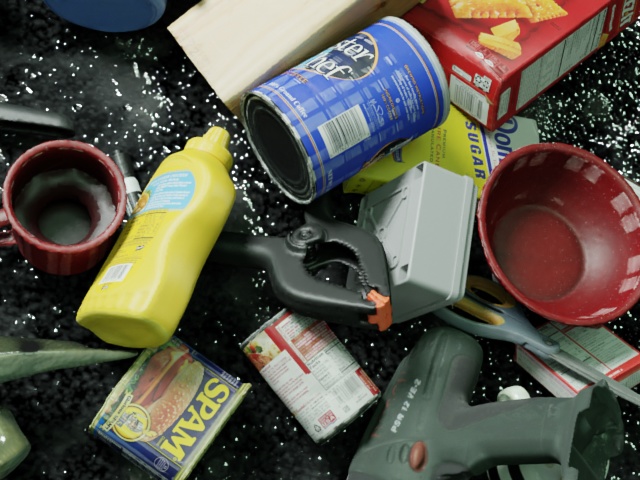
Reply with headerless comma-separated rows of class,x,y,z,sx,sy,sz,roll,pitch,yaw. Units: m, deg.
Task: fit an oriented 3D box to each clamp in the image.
clamp,-0.290,-0.103,0.877,0.120,0.039,0.171,-41,84,-24
clamp,-0.006,0.001,0.864,0.164,0.036,0.210,-37,48,-25

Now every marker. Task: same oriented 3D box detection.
marker,-0.152,-0.021,0.893,0.020,0.020,0.121,-17,75,-19

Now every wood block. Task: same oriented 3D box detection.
wood block,-0.013,-0.197,0.907,0.206,0.090,0.090,-37,75,2

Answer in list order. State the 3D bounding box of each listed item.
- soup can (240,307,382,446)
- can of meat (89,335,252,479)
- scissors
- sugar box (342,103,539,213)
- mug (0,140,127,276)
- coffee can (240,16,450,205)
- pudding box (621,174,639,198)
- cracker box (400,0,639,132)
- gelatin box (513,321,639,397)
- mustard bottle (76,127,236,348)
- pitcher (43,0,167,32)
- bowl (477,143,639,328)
soup can,-0.007,0.105,0.857,0.068,0.069,0.102,-36,83,-22
can of meat,-0.116,0.132,0.828,0.084,0.057,0.102,35,66,3
scissors,0.186,0.079,0.898,0.202,0.016,0.096,23,28,10
sugar box,0.110,-0.077,0.963,0.176,0.048,0.093,8,69,-10
mug,-0.213,-0.017,0.842,0.117,0.082,0.093,-18,76,-19
coffee can,0.021,-0.106,0.872,0.140,0.103,0.103,-32,81,-19
pudding box,0.242,-0.017,0.979,0.090,0.039,0.113,30,68,-3
cracker box,0.172,-0.218,0.988,0.213,0.072,0.164,-38,62,-23
gelatin box,0.221,0.103,0.912,0.073,0.030,0.089,-25,41,-21
mustard bottle,-0.115,-0.010,0.836,0.058,0.096,0.191,40,59,-31
pitcher,-0.167,-0.310,0.940,0.149,0.145,0.243,-1,73,16
bowl,0.197,0.002,0.898,0.162,0.055,0.162,6,68,-15
